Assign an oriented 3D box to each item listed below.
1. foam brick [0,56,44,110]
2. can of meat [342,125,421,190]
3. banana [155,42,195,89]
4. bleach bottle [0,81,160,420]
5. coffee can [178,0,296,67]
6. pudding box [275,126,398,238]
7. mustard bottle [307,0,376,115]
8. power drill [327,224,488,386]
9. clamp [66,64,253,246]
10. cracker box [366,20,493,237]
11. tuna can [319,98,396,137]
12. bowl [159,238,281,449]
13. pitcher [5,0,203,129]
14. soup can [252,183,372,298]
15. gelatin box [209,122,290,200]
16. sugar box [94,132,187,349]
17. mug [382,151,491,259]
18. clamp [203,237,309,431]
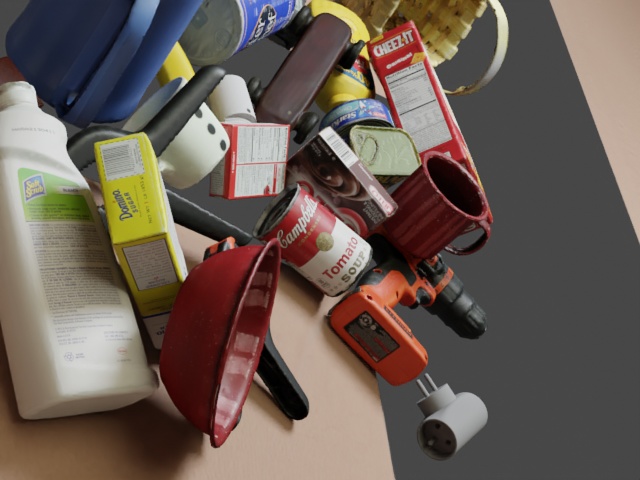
[{"bbox_3d":[-0.272,-0.105,0.851,0.053,0.051,0.078,53,34,0],"label":"foam brick"},{"bbox_3d":[0.045,-0.080,1.166,0.101,0.084,0.057,-2,70,-45],"label":"can of meat"},{"bbox_3d":[-0.164,-0.178,1.068,0.069,0.037,0.198,-31,82,-39],"label":"banana"},{"bbox_3d":[-0.196,0.001,0.791,0.102,0.068,0.251,2,67,-49],"label":"bleach bottle"},{"bbox_3d":[-0.099,-0.254,1.153,0.103,0.103,0.140,50,33,-3],"label":"coffee can"},{"bbox_3d":[0.011,-0.047,1.101,0.113,0.090,0.039,51,32,0],"label":"pudding box"},{"bbox_3d":[0.023,-0.205,1.293,0.096,0.058,0.191,27,41,-31],"label":"mustard bottle"},{"bbox_3d":[0.094,0.071,1.122,0.184,0.057,0.187,44,31,-5],"label":"power drill"},{"bbox_3d":[-0.150,-0.046,0.908,0.209,0.036,0.164,-23,106,-31],"label":"clamp"},{"bbox_3d":[0.132,-0.130,1.291,0.164,0.072,0.214,52,18,-58],"label":"cracker box"},{"bbox_3d":[0.042,-0.122,1.213,0.086,0.086,0.034,16,46,-42],"label":"tuna can"},{"bbox_3d":[-0.078,0.070,0.794,0.055,0.162,0.162,16,36,7],"label":"bowl"},{"bbox_3d":[-0.161,-0.216,0.914,0.149,0.243,0.144,52,36,11],"label":"pitcher"},{"bbox_3d":[-0.007,0.001,1.052,0.102,0.069,0.068,40,35,-17],"label":"soup can"},{"bbox_3d":[-0.070,-0.079,1.056,0.089,0.030,0.073,-8,105,-53],"label":"gelatin box"},{"bbox_3d":[-0.131,0.006,0.825,0.048,0.176,0.093,-12,59,-7],"label":"sugar box"},{"bbox_3d":[0.127,-0.027,1.134,0.117,0.082,0.093,36,32,-15],"label":"mug"},{"bbox_3d":[-0.070,0.083,0.903,0.120,0.039,0.171,-8,74,-66],"label":"clamp"}]
